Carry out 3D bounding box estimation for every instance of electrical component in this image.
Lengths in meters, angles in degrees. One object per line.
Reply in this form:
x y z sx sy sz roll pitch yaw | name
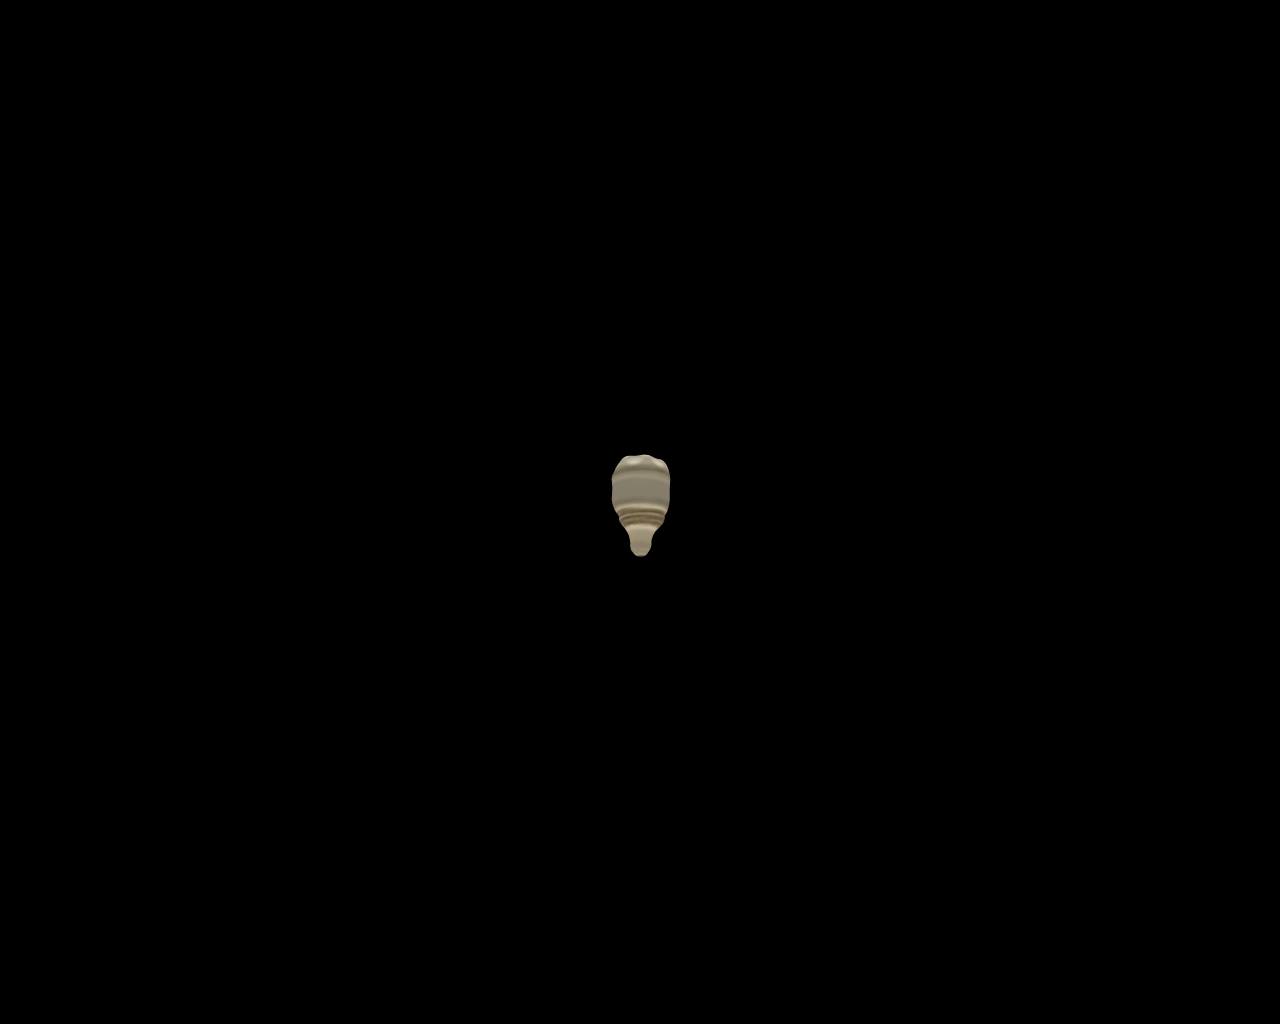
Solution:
0.001 -0.003 0.650 0.035 0.061 0.035 0 -15 0 | electrical component
